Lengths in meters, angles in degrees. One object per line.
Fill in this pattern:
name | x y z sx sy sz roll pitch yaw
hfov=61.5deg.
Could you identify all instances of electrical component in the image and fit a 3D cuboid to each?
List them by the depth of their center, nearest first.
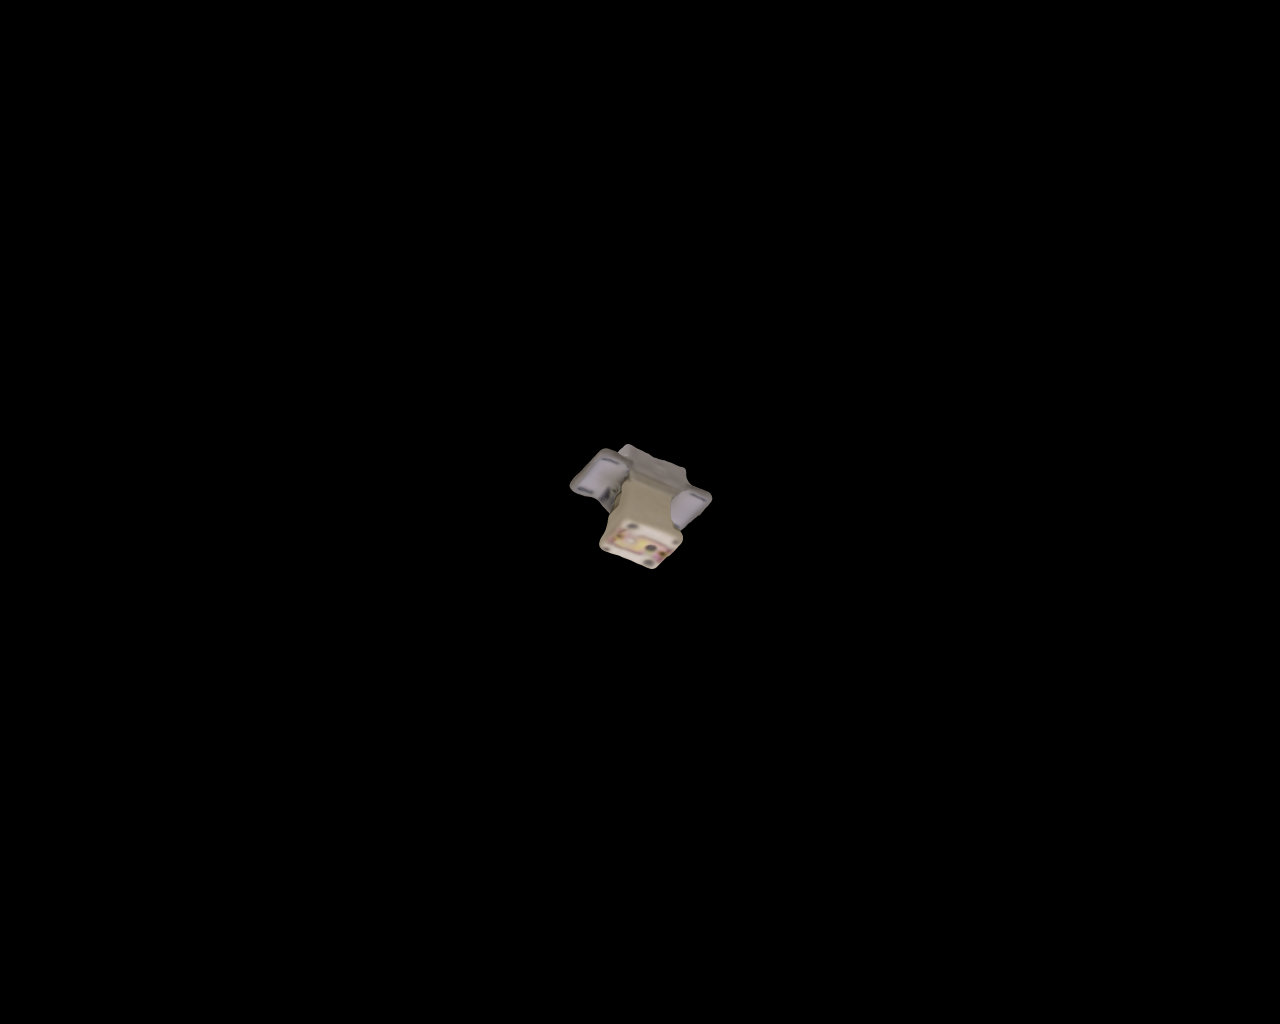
electrical component | 0.001 -0.003 0.650 0.081 0.064 0.042 21 -45 -24
